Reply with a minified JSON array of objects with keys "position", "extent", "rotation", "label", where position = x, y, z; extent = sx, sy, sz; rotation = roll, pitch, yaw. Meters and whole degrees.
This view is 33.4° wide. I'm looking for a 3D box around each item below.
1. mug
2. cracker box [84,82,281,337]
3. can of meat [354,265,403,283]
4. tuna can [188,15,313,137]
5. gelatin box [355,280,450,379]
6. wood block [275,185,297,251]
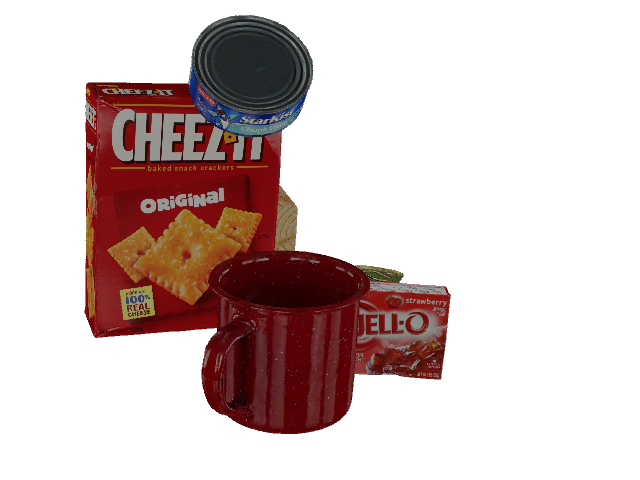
[{"position":[-0.026,0.063,0.614],"extent":[0.093,0.081,0.117],"rotation":[15,23,29],"label":"mug"},{"position":[-0.122,-0.027,0.941],"extent":[0.164,0.214,0.072],"rotation":[-2,19,-20],"label":"cracker box"},{"position":[0.044,0.077,1.088],"extent":[0.057,0.084,0.102],"rotation":[9,11,16],"label":"can of meat"},{"position":[-0.050,-0.116,0.755],"extent":[0.086,0.086,0.034],"rotation":[0,-29,-14],"label":"tuna can"},{"position":[0.057,0.072,0.867],"extent":[0.089,0.073,0.030],"rotation":[4,15,-2],"label":"gelatin box"},{"position":[-0.107,-0.042,1.318],"extent":[0.090,0.090,0.206],"rotation":[-7,29,-21],"label":"wood block"}]
